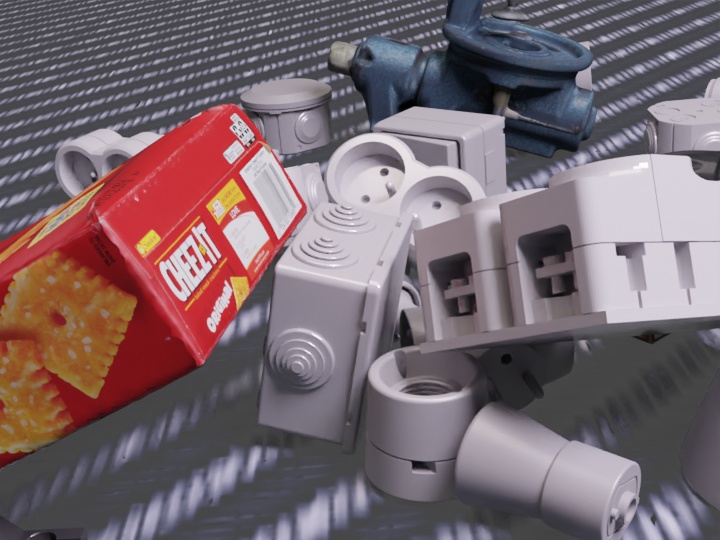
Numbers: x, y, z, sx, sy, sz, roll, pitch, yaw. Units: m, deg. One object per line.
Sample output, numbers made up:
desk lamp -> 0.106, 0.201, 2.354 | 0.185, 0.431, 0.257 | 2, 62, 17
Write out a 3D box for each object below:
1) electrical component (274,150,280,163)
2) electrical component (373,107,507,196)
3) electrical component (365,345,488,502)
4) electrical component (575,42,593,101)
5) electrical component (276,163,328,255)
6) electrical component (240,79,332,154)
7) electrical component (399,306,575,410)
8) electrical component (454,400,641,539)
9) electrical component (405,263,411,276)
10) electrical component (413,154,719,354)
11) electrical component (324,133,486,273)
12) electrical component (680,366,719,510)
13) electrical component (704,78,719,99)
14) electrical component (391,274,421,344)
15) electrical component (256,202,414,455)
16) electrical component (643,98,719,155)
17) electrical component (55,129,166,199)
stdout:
electrical component -> -0.097, -0.055, 0.759 | 0.050, 0.055, 0.089 | 7, 26, 27
electrical component -> 0.050, -0.078, 0.774 | 0.096, 0.061, 0.061 | 13, 29, 36
electrical component -> 0.029, 0.064, 0.459 | 0.055, 0.047, 0.055 | -2, 23, 1
electrical component -> 0.191, -0.182, 1.002 | 0.047, 0.055, 0.055 | -3, 23, 13
electrical component -> -0.057, -0.037, 0.694 | 0.080, 0.051, 0.080 | -12, 7, 1
electrical component -> -0.063, -0.137, 0.951 | 0.080, 0.051, 0.080 | -4, 23, 2
electrical component -> 0.064, 0.042, 0.509 | 0.077, 0.044, 0.079 | -8, 23, -7
electrical component -> 0.075, 0.082, 0.420 | 0.065, 0.044, 0.044 | 17, 31, 33
electrical component -> 0.000, 0.000, 0.628 | 0.078, 0.040, 0.040 | -13, 24, -19
electrical component -> 0.128, -0.005, 0.462 | 0.186, 0.060, 0.105 | -2, -8, -34
electrical component -> 0.048, -0.019, 0.598 | 0.138, 0.073, 0.052 | 30, 77, 21
electrical component -> 0.185, 0.066, 0.433 | 0.099, 0.064, 0.099 | 2, 35, -2
electrical component -> 0.311, -0.132, 0.869 | 0.055, 0.045, 0.045 | 10, 27, 33
electrical component -> 0.012, 0.019, 0.576 | 0.043, 0.043, 0.062 | -19, 28, -29
electrical component -> -0.012, 0.023, 0.503 | 0.048, 0.099, 0.099 | 12, 26, 7
electrical component -> 0.244, -0.091, 0.776 | 0.080, 0.051, 0.080 | -4, 23, 2
electrical component -> -0.162, -0.083, 0.842 | 0.138, 0.052, 0.074 | 7, 26, 27
